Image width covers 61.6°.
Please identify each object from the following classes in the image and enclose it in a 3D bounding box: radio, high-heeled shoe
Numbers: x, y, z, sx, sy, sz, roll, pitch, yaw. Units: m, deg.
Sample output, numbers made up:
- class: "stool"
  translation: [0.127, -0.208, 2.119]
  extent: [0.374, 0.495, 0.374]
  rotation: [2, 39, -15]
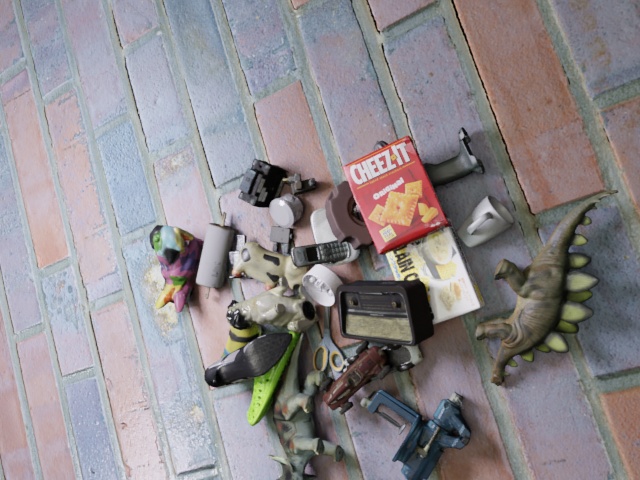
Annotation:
- class: "radio"
  translation: [0.140, 0.159, 1.219]
  extent: [0.230, 0.073, 0.131]
  rotation: [-5, 95, 47]
- class: "high-heeled shoe"
  translation: [-0.178, 0.297, 1.349]
  extent: [0.249, 0.145, 0.086]
  rotation: [-27, 90, -6]

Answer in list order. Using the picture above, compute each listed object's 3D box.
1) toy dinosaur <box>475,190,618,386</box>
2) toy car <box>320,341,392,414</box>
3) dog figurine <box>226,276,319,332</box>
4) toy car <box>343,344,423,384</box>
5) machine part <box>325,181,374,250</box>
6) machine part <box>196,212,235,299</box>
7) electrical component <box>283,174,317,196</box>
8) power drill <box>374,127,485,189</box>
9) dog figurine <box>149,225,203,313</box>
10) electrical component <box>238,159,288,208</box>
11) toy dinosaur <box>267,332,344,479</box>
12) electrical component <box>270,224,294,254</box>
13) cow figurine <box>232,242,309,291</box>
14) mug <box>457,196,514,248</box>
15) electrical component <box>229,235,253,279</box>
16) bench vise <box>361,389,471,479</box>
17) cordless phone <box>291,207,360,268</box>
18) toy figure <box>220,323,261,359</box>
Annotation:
- class: "toy dinosaur"
  translation: [0.457, 0.105, 1.110]
  extent: [0.199, 0.105, 0.470]
  rotation: [19, 106, 17]
- class: "toy car"
  translation: [0.077, 0.323, 1.248]
  extent: [0.089, 0.053, 0.202]
  rotation: [47, 109, 14]
- class: "dog figurine"
  translation: [-0.120, 0.189, 1.347]
  extent: [0.191, 0.121, 0.172]
  rotation: [-26, 122, 35]
- class: "toy car"
  translation: [0.145, 0.288, 1.273]
  extent: [0.202, 0.056, 0.073]
  rotation: [-26, 80, 24]
- class: "machine part"
  translation: [0.100, -0.066, 1.255]
  extent: [0.179, 0.056, 0.179]
  rotation: [2, 76, -10]
- class: "machine part"
  translation: [-0.285, 0.042, 1.468]
  extent: [0.079, 0.079, 0.243]
  rotation: [16, 94, 25]
- class: "electrical component"
  translation: [-0.050, -0.142, 1.356]
  extent: [0.078, 0.102, 0.045]
  rotation: [-18, 88, 1]
- class: "power drill"
  translation: [0.251, -0.171, 1.222]
  extent: [0.207, 0.086, 0.232]
  rotation: [-28, 79, 18]
- class: "dog figurine"
  translation: [-0.405, 0.084, 1.475]
  extent: [0.109, 0.191, 0.219]
  rotation: [4, 75, 19]
- class: "electrical component"
  translation: [-0.149, -0.144, 1.378]
  extent: [0.058, 0.134, 0.114]
  rotation: [26, 98, 23]
- class: "toy dinosaur"
  translation: [-0.063, 0.446, 1.338]
  extent: [0.192, 0.131, 0.405]
  rotation: [-19, 72, 32]
- class: "electrical component"
  translation: [-0.099, -0.013, 1.413]
  extent: [0.063, 0.021, 0.094]
  rotation: [6, 90, 25]
- class: "cow figurine"
  translation: [-0.113, 0.066, 1.367]
  extent: [0.195, 0.085, 0.127]
  rotation: [25, 105, -2]
- class: "mug"
  translation: [0.350, -0.030, 1.162]
  extent: [0.081, 0.109, 0.107]
  rotation: [49, 122, 13]
- class: "electrical component"
  translation: [-0.205, 0.046, 1.446]
  extent: [0.075, 0.047, 0.119]
  rotation: [-3, 87, 25]
- class: "bench vise"
  translation: [0.209, 0.409, 1.209]
  extent: [0.241, 0.129, 0.223]
  rotation: [30, 98, 18]
- class: "cordless phone"
  translation: [-0.002, -0.005, 1.273]
  extent: [0.089, 0.184, 0.146]
  rotation: [-23, 78, 52]
- class: "toy figure"
  translation: [-0.214, 0.288, 1.422]
  extent: [0.082, 0.089, 0.180]
  rotation: [27, 97, 17]
